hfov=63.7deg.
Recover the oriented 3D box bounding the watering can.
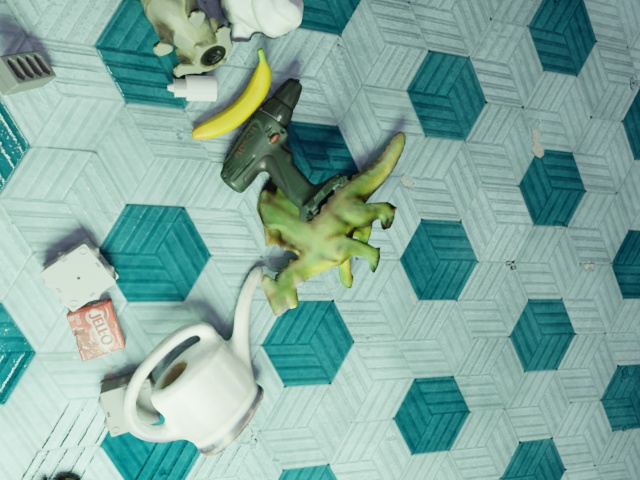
[{"bbox_3d":[-0.179,0.230,0.930,0.352,0.104,0.221,-44,113,-24],"label":"watering can"}]

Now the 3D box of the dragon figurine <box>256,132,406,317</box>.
[{"bbox_3d":[0.003,-0.049,0.974,0.242,0.121,0.414,19,80,-12],"label":"dragon figurine"}]

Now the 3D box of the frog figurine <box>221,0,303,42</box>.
[{"bbox_3d":[-0.092,-0.398,0.866,0.137,0.160,0.122,8,92,-19],"label":"frog figurine"}]
